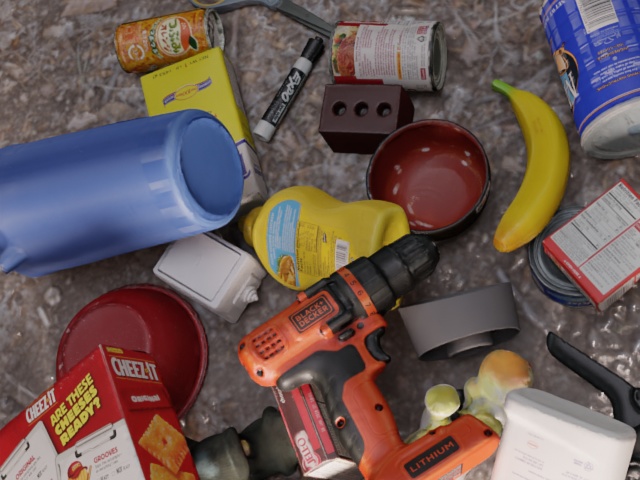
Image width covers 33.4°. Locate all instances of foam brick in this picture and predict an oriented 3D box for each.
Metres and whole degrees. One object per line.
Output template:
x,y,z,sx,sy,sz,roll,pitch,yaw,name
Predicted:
0.045,-0.115,1.022,0.078,0.051,0.053,3,72,18,foam brick

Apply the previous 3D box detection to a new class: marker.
-0.030,-0.154,1.078,0.020,0.020,0.121,26,80,24,marker

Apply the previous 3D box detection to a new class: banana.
0.187,-0.066,0.948,0.070,0.037,0.197,-1,51,9,banana

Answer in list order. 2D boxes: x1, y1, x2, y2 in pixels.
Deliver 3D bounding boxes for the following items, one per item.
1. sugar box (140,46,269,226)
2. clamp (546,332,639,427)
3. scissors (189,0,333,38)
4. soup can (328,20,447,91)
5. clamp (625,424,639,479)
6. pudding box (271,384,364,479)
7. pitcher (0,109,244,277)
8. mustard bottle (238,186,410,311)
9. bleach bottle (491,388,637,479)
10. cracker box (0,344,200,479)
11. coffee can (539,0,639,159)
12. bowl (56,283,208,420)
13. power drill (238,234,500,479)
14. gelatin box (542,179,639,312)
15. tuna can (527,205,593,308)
-0.116,-0.099,1.070,0.093,0.048,0.176,-21,65,9,sugar box
0.276,0.118,0.869,0.120,0.039,0.171,-38,69,19,clamp
-0.068,-0.244,1.125,0.096,0.016,0.202,-40,64,2,scissors
0.066,-0.178,1.030,0.102,0.068,0.068,4,72,18,soup can
0.257,0.191,0.827,0.210,0.036,0.164,-31,73,24,clamp
0.006,0.156,0.901,0.039,0.113,0.090,-29,65,16,pudding box
-0.191,-0.054,0.999,0.243,0.144,0.149,-10,84,32,pitcher
-0.006,0.001,0.973,0.192,0.058,0.096,14,111,43,mustard bottle
0.159,0.249,0.822,0.103,0.068,0.251,20,97,32,bleach bottle
-0.174,0.219,0.860,0.164,0.072,0.214,-39,58,23,cracker box
0.262,-0.157,0.941,0.103,0.102,0.140,-17,66,11,coffee can
-0.191,0.111,1.012,0.162,0.055,0.162,-6,69,16,bowl
0.054,0.102,0.828,0.184,0.057,0.188,-34,64,-6,power drill
0.243,0.004,0.889,0.089,0.030,0.073,-38,63,1,gelatin box
0.224,0.014,0.929,0.086,0.033,0.086,-6,69,15,tuna can
